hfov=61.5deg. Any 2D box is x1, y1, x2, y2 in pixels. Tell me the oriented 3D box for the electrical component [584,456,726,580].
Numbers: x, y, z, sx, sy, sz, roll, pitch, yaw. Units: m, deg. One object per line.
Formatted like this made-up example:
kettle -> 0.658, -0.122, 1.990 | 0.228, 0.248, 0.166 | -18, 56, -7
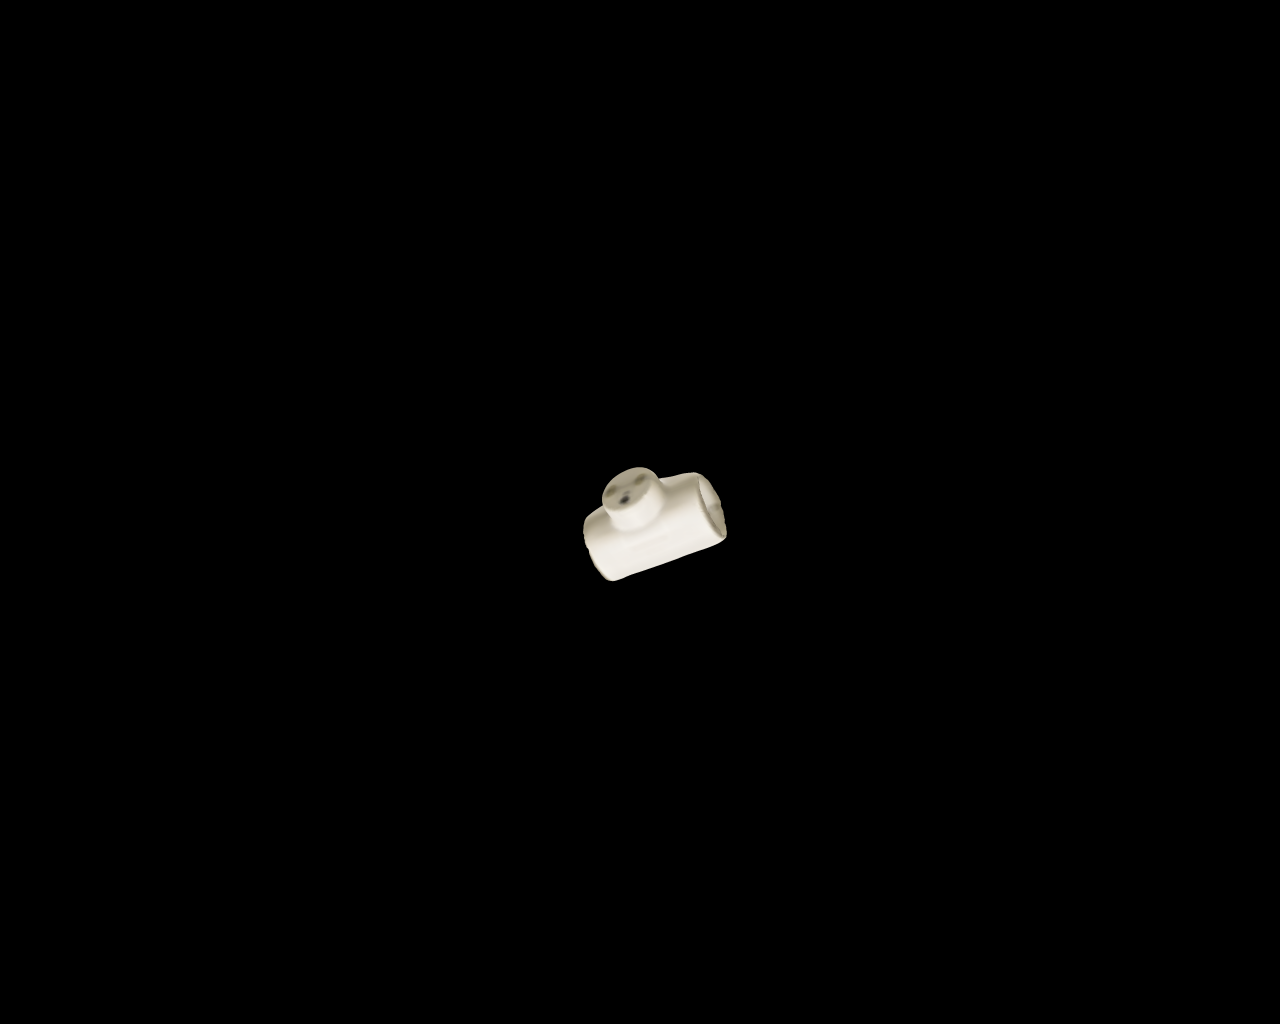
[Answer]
electrical component -> 0.001, -0.003, 0.650 | 0.077, 0.079, 0.043 | -22, 38, 18
